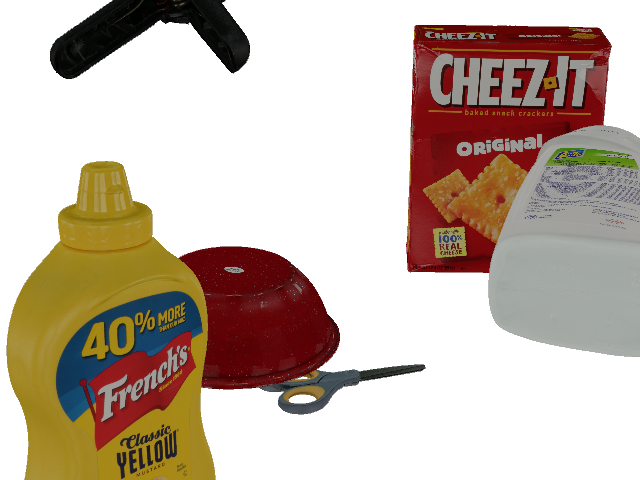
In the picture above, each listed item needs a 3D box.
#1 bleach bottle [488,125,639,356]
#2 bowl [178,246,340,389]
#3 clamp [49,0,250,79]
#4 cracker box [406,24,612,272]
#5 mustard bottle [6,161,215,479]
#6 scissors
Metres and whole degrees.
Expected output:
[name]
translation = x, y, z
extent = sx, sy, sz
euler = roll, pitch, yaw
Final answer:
[bleach bottle]
translation = 0.173, -0.019, 0.659
extent = 0.103, 0.068, 0.250
euler = 8, 25, 18
[bowl]
translation = -0.065, 0.046, 0.778
extent = 0.162, 0.055, 0.162
euler = 2, 22, -1
[clamp]
translation = -0.084, -0.153, 0.674
extent = 0.120, 0.171, 0.039
euler = 10, -43, 12
[cracker box]
translation = 0.160, -0.077, 0.943
extent = 0.164, 0.214, 0.072
euler = 1, 24, 3
[mustard bottle]
translation = -0.095, 0.059, 0.489
extent = 0.096, 0.192, 0.058
euler = -15, 22, -41
[scissors]
translation = 0.030, 0.165, 1.205
extent = 0.201, 0.016, 0.096
euler = 1, 24, -8
